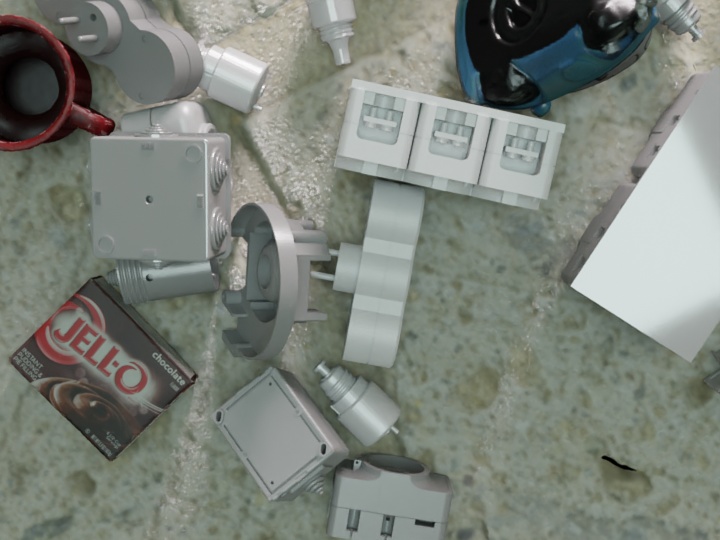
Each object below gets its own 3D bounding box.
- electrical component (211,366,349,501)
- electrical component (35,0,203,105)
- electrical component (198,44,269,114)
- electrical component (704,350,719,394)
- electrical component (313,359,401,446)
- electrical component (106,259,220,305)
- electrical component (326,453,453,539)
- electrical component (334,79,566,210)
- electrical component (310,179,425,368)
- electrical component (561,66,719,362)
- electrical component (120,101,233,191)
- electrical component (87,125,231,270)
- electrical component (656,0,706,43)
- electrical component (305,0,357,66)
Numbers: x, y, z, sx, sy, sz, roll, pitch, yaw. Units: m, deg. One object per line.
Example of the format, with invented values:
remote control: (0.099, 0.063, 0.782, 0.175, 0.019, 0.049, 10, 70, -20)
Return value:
electrical component: (-0.054, 0.129, 0.805, 0.062, 0.061, 0.096, -39, 72, 4)
electrical component: (-0.182, -0.171, 0.759, 0.138, 0.074, 0.052, 44, 119, 8)
electrical component: (-0.104, -0.146, 0.795, 0.078, 0.040, 0.040, 24, 96, -3)
electrical component: (0.312, 0.078, 0.824, 0.081, 0.042, 0.063, -36, 99, 4)
electrical component: (-0.004, 0.099, 0.824, 0.078, 0.040, 0.040, 44, 94, -5)
electrical component: (-0.150, 0.001, 0.810, 0.081, 0.043, 0.043, -9, 96, 1)
electrical component: (0.023, 0.176, 0.828, 0.089, 0.050, 0.055, 9, 96, -1)
electrical component: (0.061, -0.090, 0.778, 0.150, 0.089, 0.061, 12, 96, -2)
electrical component: (0.000, 0.000, 0.807, 0.074, 0.052, 0.138, 10, 96, -2)
electrical component: (0.246, -0.042, 0.800, 0.105, 0.060, 0.186, 32, 95, -4)
electrical component: (-0.132, -0.074, 0.792, 0.059, 0.054, 0.095, -11, 96, 10)
electrical component: (-0.138, -0.050, 0.743, 0.100, 0.048, 0.099, 2, 99, 9)
electrical component: (0.224, -0.200, 0.792, 0.040, 0.040, 0.078, -44, 95, 4)
electrical component: (-0.019, -0.182, 0.795, 0.035, 0.035, 0.061, -12, 99, 1)
